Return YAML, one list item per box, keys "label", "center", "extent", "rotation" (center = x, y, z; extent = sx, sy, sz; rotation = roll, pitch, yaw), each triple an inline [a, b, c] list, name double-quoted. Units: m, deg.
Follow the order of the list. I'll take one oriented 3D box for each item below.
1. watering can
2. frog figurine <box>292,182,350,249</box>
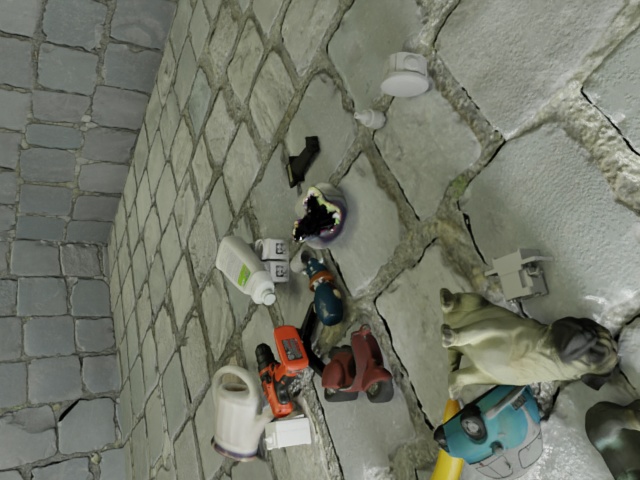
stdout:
- label: "watering can"
  center: [-0.182, 0.448, 1.293]
  extent: [0.348, 0.104, 0.224]
  rotation: [8, 93, 48]
- label: "frog figurine"
  center: [0.003, -0.055, 1.090]
  extent: [0.160, 0.122, 0.136]
  rotation: [-60, -31, -81]
